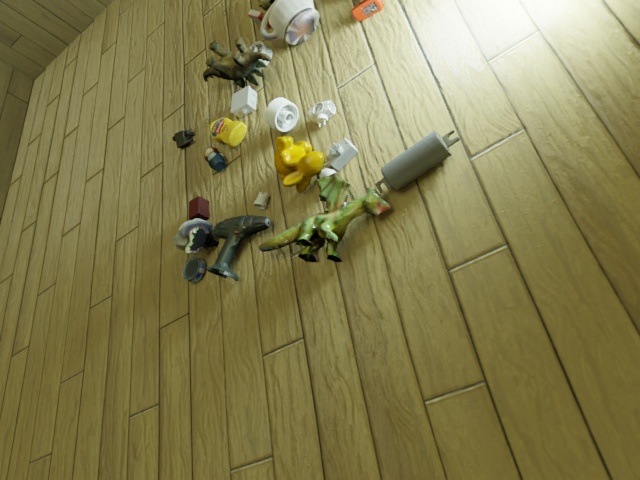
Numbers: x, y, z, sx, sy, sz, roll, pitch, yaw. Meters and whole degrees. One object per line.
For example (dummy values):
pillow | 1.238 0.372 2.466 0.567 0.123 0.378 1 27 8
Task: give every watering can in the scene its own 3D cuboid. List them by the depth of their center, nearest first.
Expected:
watering can | -0.077 -0.852 1.876 0.345 0.103 0.228 -44 58 13

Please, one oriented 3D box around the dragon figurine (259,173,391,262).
dragon figurine | 0.004 -0.072 1.425 0.410 0.120 0.247 1 62 37

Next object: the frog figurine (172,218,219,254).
frog figurine | -0.434 -0.019 1.741 0.139 0.120 0.160 -36 30 -24
